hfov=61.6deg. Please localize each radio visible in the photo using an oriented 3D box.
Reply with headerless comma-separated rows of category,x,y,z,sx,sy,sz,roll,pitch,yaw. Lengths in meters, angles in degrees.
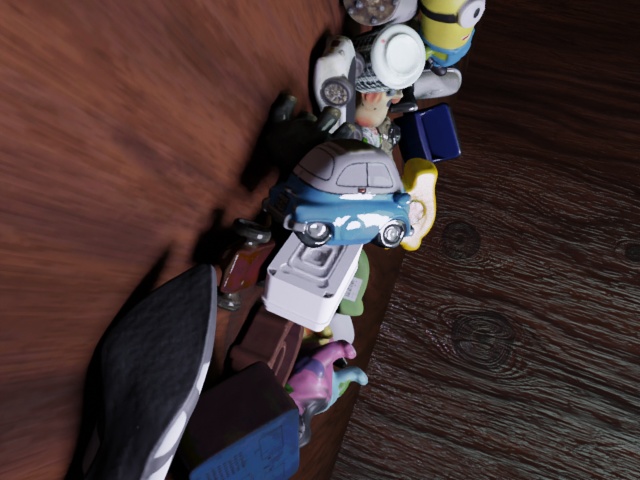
radio,-0.094,0.242,0.624,0.131,0.073,0.229,-28,147,-23

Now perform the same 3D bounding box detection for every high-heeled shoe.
high-heeled shoe,-0.138,0.148,0.441,0.249,0.086,0.145,-61,166,-24

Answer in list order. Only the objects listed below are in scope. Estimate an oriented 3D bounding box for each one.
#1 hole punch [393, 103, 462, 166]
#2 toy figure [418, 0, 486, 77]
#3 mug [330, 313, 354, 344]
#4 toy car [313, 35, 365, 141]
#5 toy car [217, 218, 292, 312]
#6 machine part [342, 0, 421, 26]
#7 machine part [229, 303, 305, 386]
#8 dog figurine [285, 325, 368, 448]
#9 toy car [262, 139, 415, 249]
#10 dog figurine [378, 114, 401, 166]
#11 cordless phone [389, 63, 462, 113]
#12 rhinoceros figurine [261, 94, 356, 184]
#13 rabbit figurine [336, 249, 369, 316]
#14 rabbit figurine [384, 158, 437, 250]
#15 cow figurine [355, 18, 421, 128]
hole punch,0.185,-0.185,0.998,0.092,0.116,0.142,-29,103,-35
toy figure,0.178,-0.307,0.766,0.180,0.089,0.082,91,6,-77
mug,0.031,0.163,1.118,0.109,0.081,0.107,-58,152,-33
toy car,0.024,-0.166,0.705,0.201,0.056,0.073,87,19,-52
toy car,-0.072,0.017,0.579,0.089,0.053,0.202,-64,172,9
machine part,0.089,-0.326,0.714,0.243,0.079,0.079,-47,152,-61
machine part,-0.075,0.166,0.749,0.179,0.056,0.179,19,90,-78
dog figurine,-0.045,0.235,0.872,0.219,0.192,0.108,-34,132,-20
toy car,0.025,-0.053,0.557,0.161,0.109,0.102,0,114,-31
dog figurine,0.086,-0.116,0.967,0.190,0.121,0.172,65,36,-53
cordless phone,0.185,-0.272,0.965,0.184,0.147,0.088,-81,165,-59
rhinoceros figurine,-0.008,-0.096,0.638,0.190,0.073,0.112,35,73,-75
rabbit figurine,0.017,0.029,0.887,0.170,0.121,0.159,-112,-149,-83
rabbit figurine,0.120,-0.068,0.859,0.162,0.122,0.173,61,-1,-33
cow figurine,0.104,-0.266,0.842,0.127,0.086,0.195,50,61,-81
